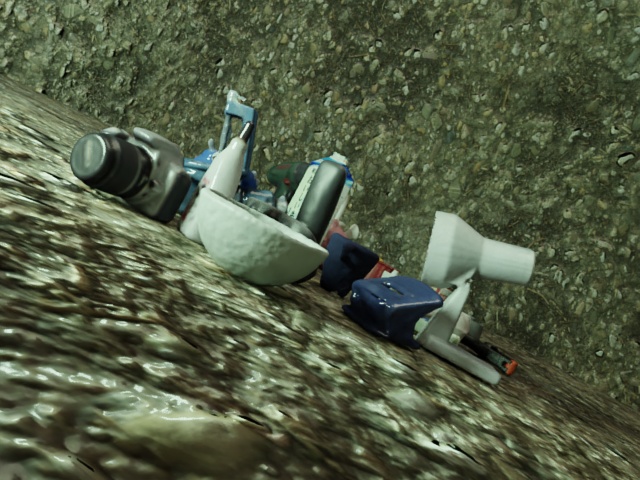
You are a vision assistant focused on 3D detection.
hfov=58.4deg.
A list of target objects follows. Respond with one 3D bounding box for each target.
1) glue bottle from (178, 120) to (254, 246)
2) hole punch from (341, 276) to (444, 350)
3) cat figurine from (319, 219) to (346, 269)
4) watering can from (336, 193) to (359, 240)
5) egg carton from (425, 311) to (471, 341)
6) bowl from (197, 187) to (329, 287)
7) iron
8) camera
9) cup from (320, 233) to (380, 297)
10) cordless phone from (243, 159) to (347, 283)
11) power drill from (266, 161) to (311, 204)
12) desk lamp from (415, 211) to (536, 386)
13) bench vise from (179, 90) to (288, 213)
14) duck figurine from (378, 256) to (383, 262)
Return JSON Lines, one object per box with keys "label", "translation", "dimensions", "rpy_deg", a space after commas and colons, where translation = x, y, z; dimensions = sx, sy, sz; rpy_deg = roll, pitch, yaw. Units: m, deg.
{"label": "glue bottle", "translation": [-0.131, -0.080, 0.760], "dimensions": [0.037, 0.173, 0.078], "rpy_deg": [27, 2, -33]}
{"label": "hole punch", "translation": [0.101, 0.088, 0.794], "dimensions": [0.101, 0.091, 0.108], "rpy_deg": [27, 3, -35]}
{"label": "cat figurine", "translation": [0.012, 0.005, 1.302], "dimensions": [0.067, 0.118, 0.127], "rpy_deg": [26, 3, -38]}
{"label": "watering can", "translation": [0.019, -0.041, 1.459], "dimensions": [0.100, 0.194, 0.174], "rpy_deg": [30, 3, 42]}
{"label": "egg carton", "translation": [0.245, 0.163, 1.142], "dimensions": [0.107, 0.069, 0.151], "rpy_deg": [29, 2, 17]}
{"label": "bowl", "translation": [-0.078, 0.008, 0.671], "dimensions": [0.167, 0.075, 0.167], "rpy_deg": [28, 2, -1]}
{"label": "iron", "translation": [-0.200, -0.120, 1.268], "dimensions": [0.118, 0.141, 0.259], "rpy_deg": [29, 2, 31]}
{"label": "camera", "translation": [-0.253, -0.103, 0.736], "dimensions": [0.142, 0.101, 0.137], "rpy_deg": [29, 2, 26]}
{"label": "cup", "translation": [0.039, 0.047, 0.959], "dimensions": [0.091, 0.095, 0.118], "rpy_deg": [28, 2, 11]}
{"label": "cordless phone", "translation": [-0.042, -0.043, 0.855], "dimensions": [0.147, 0.185, 0.094], "rpy_deg": [29, 2, 30]}
{"label": "power drill", "translation": [-0.083, -0.102, 1.412], "dimensions": [0.076, 0.208, 0.228], "rpy_deg": [26, 3, -36]}
{"label": "desk lamp", "translation": [0.229, 0.083, 0.904], "dimensions": [0.203, 0.213, 0.118], "rpy_deg": [28, 2, 9]}
{"label": "bench vise", "translation": [-0.141, -0.120, 0.951], "dimensions": [0.208, 0.220, 0.121], "rpy_deg": [27, 2, -33]}
{"label": "duck figurine", "translation": [0.127, 0.079, 1.426], "dimensions": [0.104, 0.086, 0.078], "rpy_deg": [29, 2, 28]}
